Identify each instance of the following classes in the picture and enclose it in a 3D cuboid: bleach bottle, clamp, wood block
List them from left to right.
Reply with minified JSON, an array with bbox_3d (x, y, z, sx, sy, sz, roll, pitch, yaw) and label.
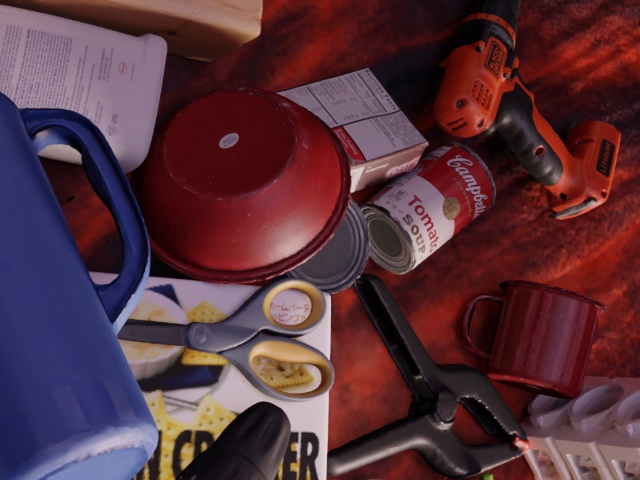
[{"bbox_3d":[-0.232,-0.119,0.702,0.250,0.068,0.102,14,76,-25],"label":"bleach bottle"},{"bbox_3d":[-0.150,-0.195,0.742,0.205,0.091,0.090,9,81,-29],"label":"wood block"},{"bbox_3d":[0.085,0.144,0.864,0.209,0.036,0.164,34,62,-25],"label":"clamp"}]

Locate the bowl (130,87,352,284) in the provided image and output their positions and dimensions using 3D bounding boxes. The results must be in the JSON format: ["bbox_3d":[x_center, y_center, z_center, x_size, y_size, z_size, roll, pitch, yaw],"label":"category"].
[{"bbox_3d":[-0.059,-0.052,0.745,0.162,0.055,0.162,-2,60,4],"label":"bowl"}]

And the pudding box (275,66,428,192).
[{"bbox_3d":[0.014,-0.083,0.832,0.113,0.039,0.090,-19,61,-32],"label":"pudding box"}]

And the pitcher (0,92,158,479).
[{"bbox_3d":[-0.180,0.033,0.614,0.144,0.149,0.243,7,46,-58],"label":"pitcher"}]

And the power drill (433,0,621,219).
[{"bbox_3d":[0.184,-0.122,0.938,0.187,0.057,0.184,39,53,-22],"label":"power drill"}]

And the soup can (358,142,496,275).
[{"bbox_3d":[0.085,-0.026,0.870,0.102,0.069,0.068,-37,102,-28],"label":"soup can"}]

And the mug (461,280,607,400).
[{"bbox_3d":[0.177,0.083,0.905,0.117,0.093,0.081,16,80,1],"label":"mug"}]

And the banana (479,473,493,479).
[{"bbox_3d":[0.085,0.270,0.832,0.197,0.037,0.069,-38,89,-29],"label":"banana"}]

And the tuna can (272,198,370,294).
[{"bbox_3d":[-0.005,0.001,0.834,0.086,0.034,0.086,4,82,-30],"label":"tuna can"}]

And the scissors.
[{"bbox_3d":[-0.071,0.050,0.724,0.201,0.016,0.096,26,68,-25],"label":"scissors"}]
